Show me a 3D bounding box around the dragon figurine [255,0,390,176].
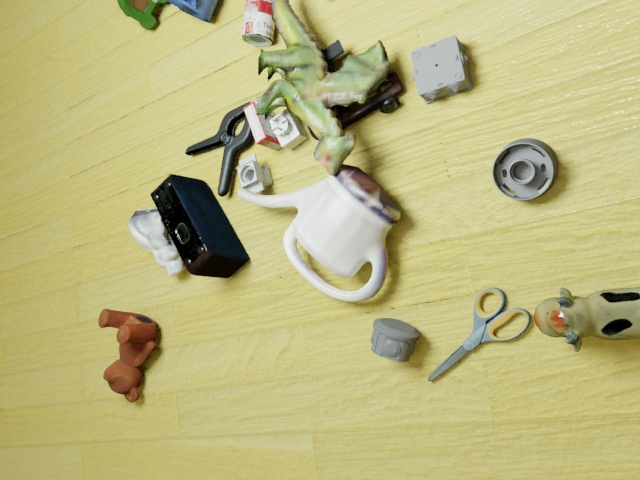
[{"bbox_3d":[0.007,-0.316,0.952,0.243,0.120,0.416,1,74,9],"label":"dragon figurine"}]

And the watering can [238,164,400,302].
[{"bbox_3d":[0.003,-0.048,0.953,0.351,0.104,0.222,44,106,20],"label":"watering can"}]

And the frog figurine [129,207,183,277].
[{"bbox_3d":[-0.364,0.004,1.164,0.137,0.123,0.159,-1,95,63],"label":"frog figurine"}]
